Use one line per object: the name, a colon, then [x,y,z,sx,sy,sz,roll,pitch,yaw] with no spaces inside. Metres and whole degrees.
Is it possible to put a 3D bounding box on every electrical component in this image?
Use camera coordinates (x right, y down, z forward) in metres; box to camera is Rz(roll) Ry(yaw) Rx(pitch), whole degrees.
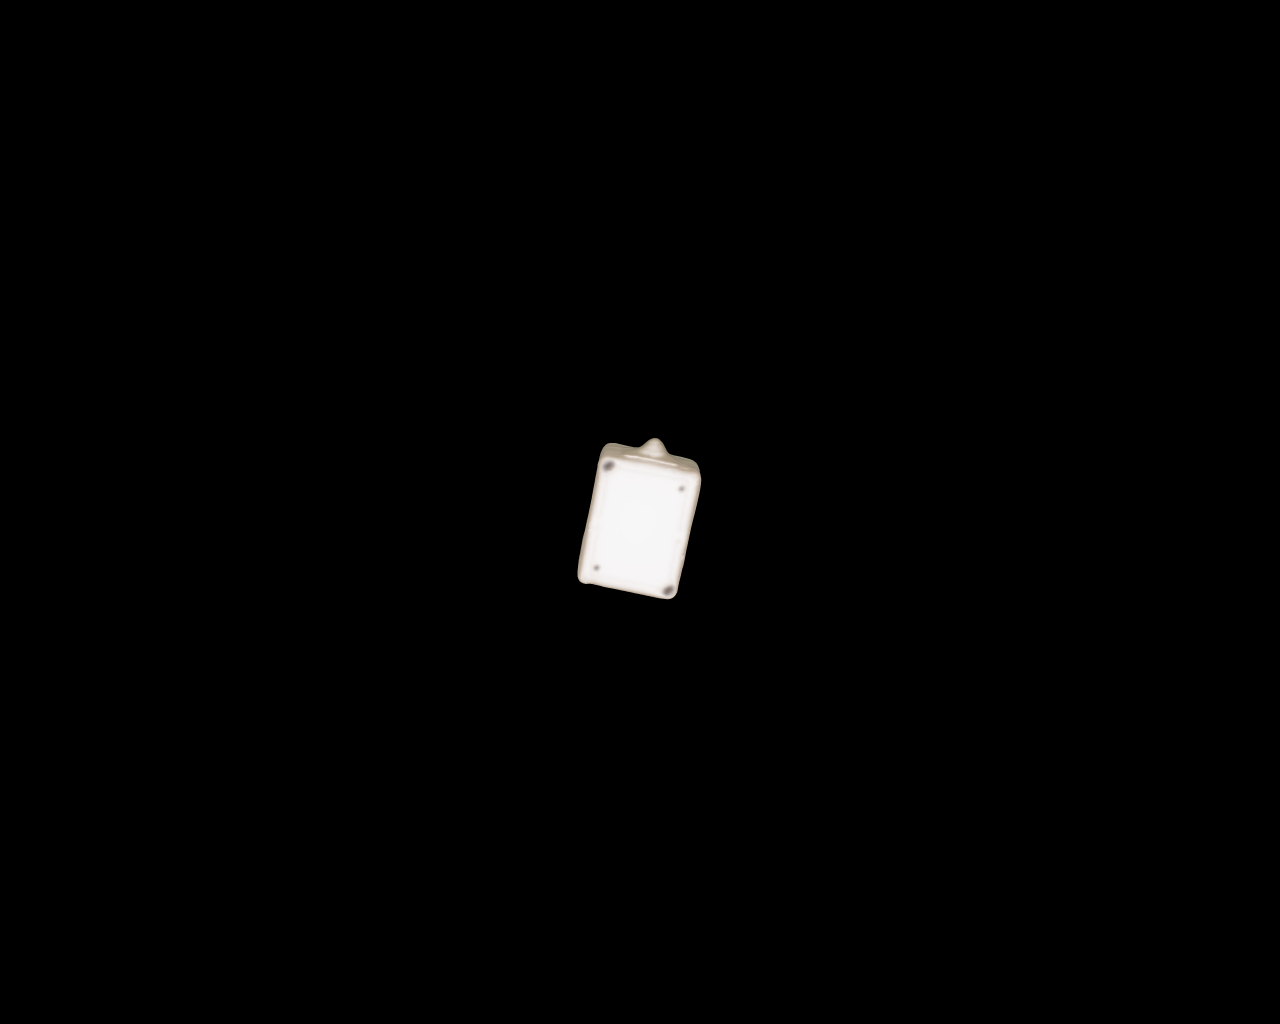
electrical component: [0.001,-0.003,0.650,0.062,0.096,0.061,11,11,-2]
